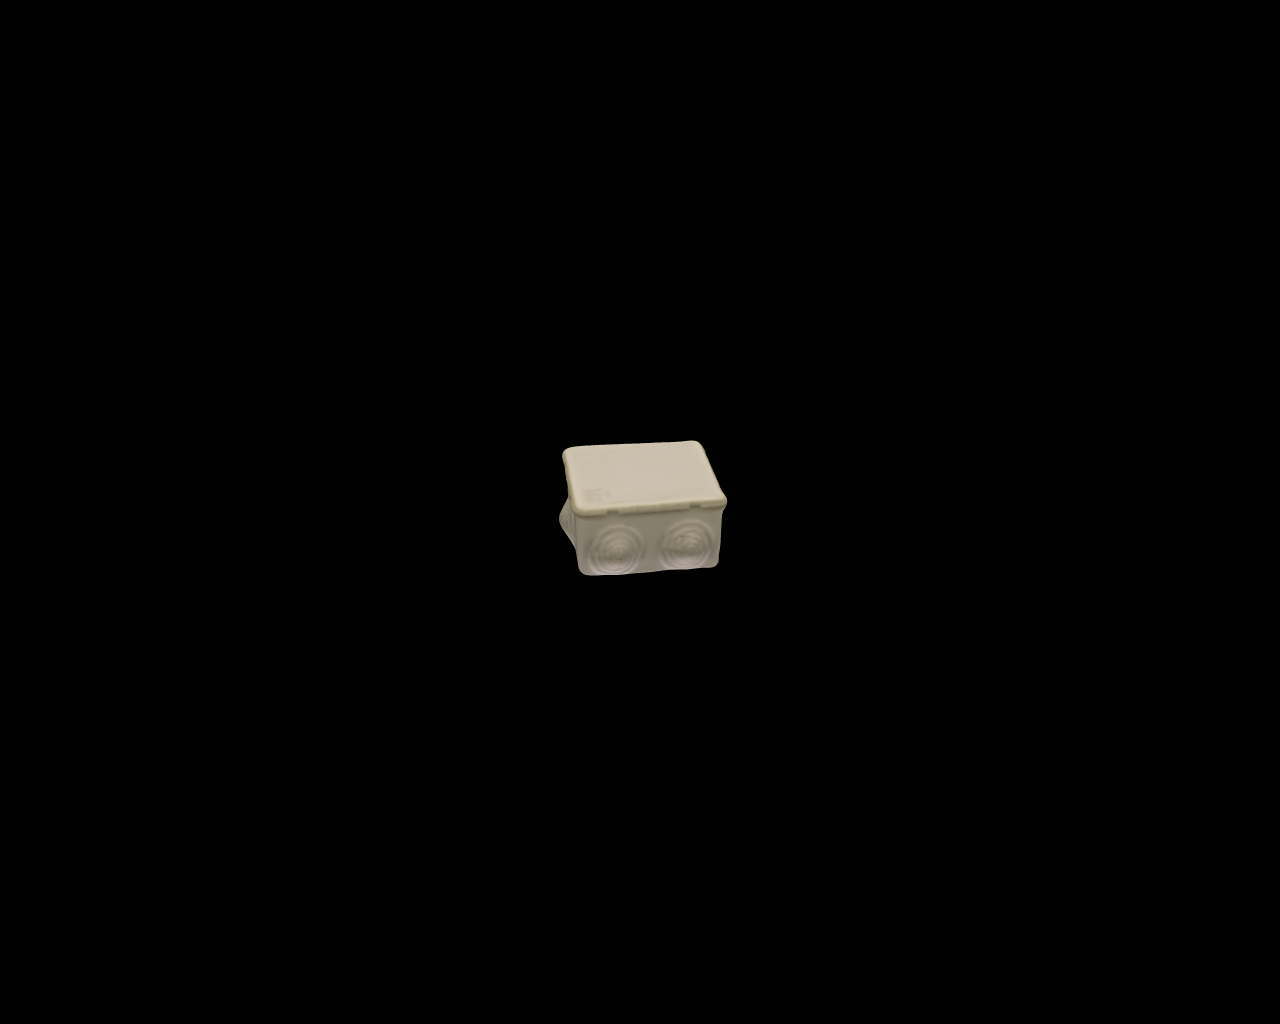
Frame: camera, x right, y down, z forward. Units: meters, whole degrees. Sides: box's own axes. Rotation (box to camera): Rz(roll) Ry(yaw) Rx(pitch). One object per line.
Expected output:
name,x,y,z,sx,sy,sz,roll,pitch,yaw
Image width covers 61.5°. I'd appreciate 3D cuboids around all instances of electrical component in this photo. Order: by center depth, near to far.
electrical component,0.001,-0.003,0.650,0.100,0.048,0.100,-4,28,-7
